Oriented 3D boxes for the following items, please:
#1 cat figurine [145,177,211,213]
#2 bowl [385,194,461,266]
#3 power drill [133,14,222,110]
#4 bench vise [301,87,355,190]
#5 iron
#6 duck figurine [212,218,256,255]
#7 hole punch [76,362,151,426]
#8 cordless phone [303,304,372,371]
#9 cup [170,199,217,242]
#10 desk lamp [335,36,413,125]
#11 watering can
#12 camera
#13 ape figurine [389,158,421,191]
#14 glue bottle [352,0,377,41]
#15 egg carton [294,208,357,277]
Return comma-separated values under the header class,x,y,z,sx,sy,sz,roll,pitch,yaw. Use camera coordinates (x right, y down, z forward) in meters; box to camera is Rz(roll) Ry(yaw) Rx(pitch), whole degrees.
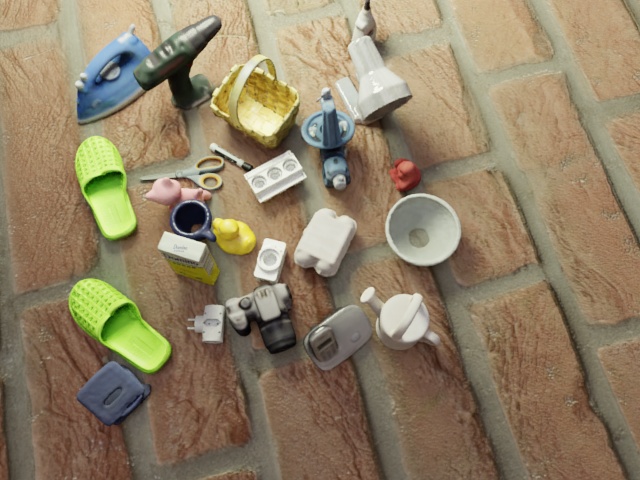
class,x,y,z,sx,sy,sz,roll,pitch,yaw
cat figurine,-0.319,-0.104,1.288,0.127,0.118,0.067,2,72,1
bowl,0.226,-0.014,1.278,0.167,0.075,0.167,0,72,0
power drill,-0.313,-0.403,1.335,0.230,0.208,0.075,-35,75,-10
bench vise,0.036,-0.226,1.271,0.121,0.220,0.207,-28,74,-8
iron,-0.506,-0.399,1.370,0.118,0.141,0.258,39,77,12
duck figurine,-0.194,-0.015,1.275,0.104,0.086,0.077,28,75,9
hole punch,-0.419,0.314,1.170,0.101,0.091,0.109,41,77,12
cordless phone,0.036,0.188,1.157,0.148,0.185,0.094,-39,76,-11
cup,-0.269,-0.026,1.275,0.117,0.095,0.092,38,76,12
desk lamp,0.115,-0.350,1.313,0.118,0.213,0.203,-25,74,-7
watering can,0.163,0.160,1.161,0.172,0.194,0.101,10,73,4
camera,-0.115,0.172,1.208,0.143,0.101,0.136,-20,73,-6
ape figurine,0.197,-0.155,1.314,0.076,0.092,0.078,16,73,6
glue bottle,0.109,-0.523,1.389,0.037,0.173,0.078,32,75,10
egg carton,0.012,0.005,1.276,0.107,0.069,0.150,23,74,8
